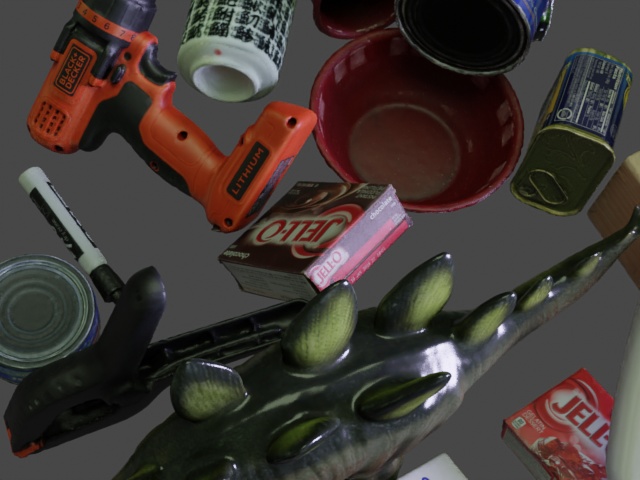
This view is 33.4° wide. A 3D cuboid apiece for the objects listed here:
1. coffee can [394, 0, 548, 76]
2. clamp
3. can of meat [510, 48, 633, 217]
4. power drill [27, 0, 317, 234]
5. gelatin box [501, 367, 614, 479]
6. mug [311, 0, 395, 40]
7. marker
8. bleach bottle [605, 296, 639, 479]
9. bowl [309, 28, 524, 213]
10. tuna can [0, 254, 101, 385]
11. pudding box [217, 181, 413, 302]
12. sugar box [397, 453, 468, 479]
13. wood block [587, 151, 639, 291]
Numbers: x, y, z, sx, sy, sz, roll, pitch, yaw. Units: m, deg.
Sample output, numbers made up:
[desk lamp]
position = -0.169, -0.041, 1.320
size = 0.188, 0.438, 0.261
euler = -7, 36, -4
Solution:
[coffee can]
position = 0.126, -0.207, 0.787
size = 0.103, 0.103, 0.140
euler = 23, 63, 4
[clamp]
position = -0.122, 0.076, 0.645
size = 0.210, 0.164, 0.036
euler = -28, 66, 17
[can of meat]
position = 0.189, -0.080, 0.798
size = 0.057, 0.102, 0.084
euler = 22, 61, 4
[power drill]
position = -0.098, -0.108, 0.753
size = 0.188, 0.057, 0.185
euler = 34, 109, 8
[gelatin box]
position = 0.177, 0.140, 0.718
size = 0.073, 0.030, 0.089
euler = -29, 60, -18
[mug]
position = 0.034, -0.228, 0.852
size = 0.117, 0.093, 0.081
euler = -31, 62, 14
[marker]
position = -0.175, -0.003, 0.758
size = 0.020, 0.020, 0.121
euler = -32, 72, -21
[bleach bottle]
position = 0.220, 0.118, 0.662
size = 0.103, 0.068, 0.251
euler = 19, 82, 13
[bowl]
position = 0.069, -0.080, 0.807
size = 0.162, 0.055, 0.162
euler = 3, 63, -6
[tuna can]
position = -0.192, 0.053, 0.720
size = 0.086, 0.034, 0.086
euler = 3, 64, -6
[pudding box]
position = -0.005, 0.001, 0.730
size = 0.090, 0.114, 0.039
euler = -44, 114, -25
[sugar box]
position = 0.093, 0.222, 0.643
size = 0.093, 0.048, 0.176
euler = -20, 54, -34
[wood block]
position = 0.295, 0.028, 0.763
size = 0.090, 0.091, 0.206
euler = -24, 69, -17
